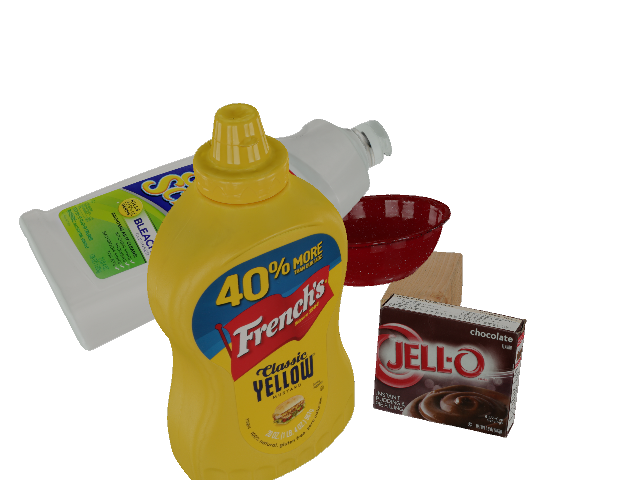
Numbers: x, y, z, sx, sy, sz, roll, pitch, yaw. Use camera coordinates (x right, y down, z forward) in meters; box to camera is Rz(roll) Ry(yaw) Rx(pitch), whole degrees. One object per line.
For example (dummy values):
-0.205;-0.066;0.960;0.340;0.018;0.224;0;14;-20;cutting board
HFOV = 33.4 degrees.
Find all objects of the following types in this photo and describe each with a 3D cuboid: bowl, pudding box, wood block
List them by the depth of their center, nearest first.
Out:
0.100;0.097;0.841;0.114;0.090;0.039;9;21;18;pudding box
0.047;0.003;1.028;0.162;0.055;0.162;-7;17;2;bowl
0.156;0.092;1.612;0.091;0.090;0.206;4;21;14;wood block

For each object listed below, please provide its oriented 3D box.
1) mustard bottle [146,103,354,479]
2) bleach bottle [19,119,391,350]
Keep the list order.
-0.031;0.025;0.495;0.096;0.192;0.058;-22;39;-25;mustard bottle
-0.069;-0.024;0.732;0.250;0.103;0.068;-27;-31;-14;bleach bottle
